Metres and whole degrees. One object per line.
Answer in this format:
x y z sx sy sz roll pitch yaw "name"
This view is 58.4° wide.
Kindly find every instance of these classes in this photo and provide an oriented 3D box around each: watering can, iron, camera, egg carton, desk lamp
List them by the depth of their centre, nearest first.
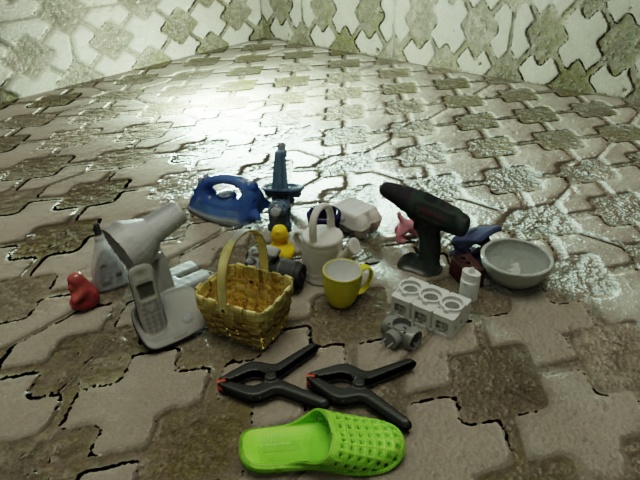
-0.369 0.027 1.300 0.204 0.214 0.117 -27 40 -36 "desk lamp"
-0.110 0.074 1.329 0.136 0.101 0.143 10 33 17 "camera"
0.014 0.004 1.352 0.172 0.194 0.101 6 32 10 "watering can"
0.092 -0.064 1.583 0.149 0.069 0.107 26 40 37 "egg carton"
-0.272 -0.130 1.630 0.257 0.141 0.119 10 33 16 "iron"

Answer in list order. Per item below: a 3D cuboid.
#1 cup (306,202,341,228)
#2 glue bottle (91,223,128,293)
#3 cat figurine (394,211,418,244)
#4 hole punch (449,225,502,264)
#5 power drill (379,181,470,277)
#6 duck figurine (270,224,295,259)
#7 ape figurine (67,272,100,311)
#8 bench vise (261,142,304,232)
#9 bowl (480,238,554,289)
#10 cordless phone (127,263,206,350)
0.008 -0.041 1.523 0.092 0.095 0.117 -7 32 -10 "cup"
-0.498 0.037 1.326 0.078 0.173 0.037 -18 35 -27 "glue bottle"
0.262 -0.055 1.520 0.128 0.118 0.067 -1 31 -1 "cat figurine"
0.393 0.000 1.452 0.109 0.091 0.100 -26 39 -35 "hole punch"
0.242 -0.024 1.381 0.228 0.208 0.076 16 35 25 "power drill"
-0.103 0.004 1.458 0.077 0.086 0.104 1 31 3 "duck figurine"
-0.538 0.111 1.282 0.076 0.092 0.078 0 31 2 "ape figurine"
-0.097 -0.143 1.573 0.121 0.220 0.207 -7 32 -11 "bench vise"
0.461 0.066 1.357 0.167 0.075 0.167 0 31 0 "bowl"
-0.316 0.121 1.173 0.148 0.185 0.093 -24 38 -33 "cordless phone"
